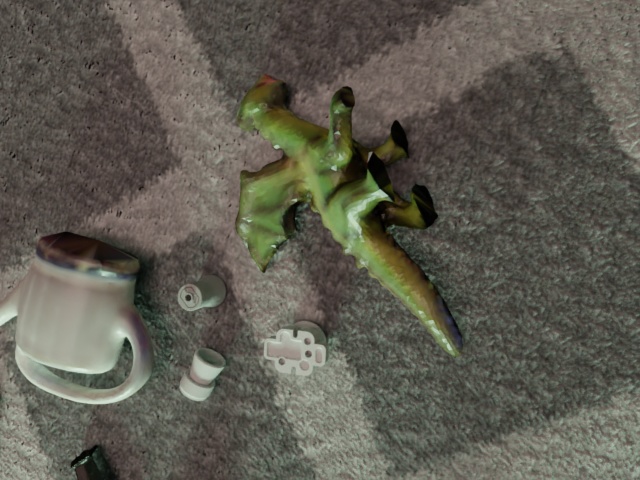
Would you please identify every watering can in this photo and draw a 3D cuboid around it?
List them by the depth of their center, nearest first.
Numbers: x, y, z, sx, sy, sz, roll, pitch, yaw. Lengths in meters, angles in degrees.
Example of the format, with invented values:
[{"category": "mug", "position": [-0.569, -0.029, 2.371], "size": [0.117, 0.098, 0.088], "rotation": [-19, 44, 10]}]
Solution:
[{"category": "watering can", "position": [-0.379, 0.095, 0.721], "size": [0.348, 0.104, 0.224], "rotation": [15, 93, 14]}]

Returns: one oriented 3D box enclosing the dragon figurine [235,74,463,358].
[{"category": "dragon figurine", "position": [0.002, -0.032, 0.641], "size": [0.240, 0.123, 0.412], "rotation": [-21, 82, 32]}]
